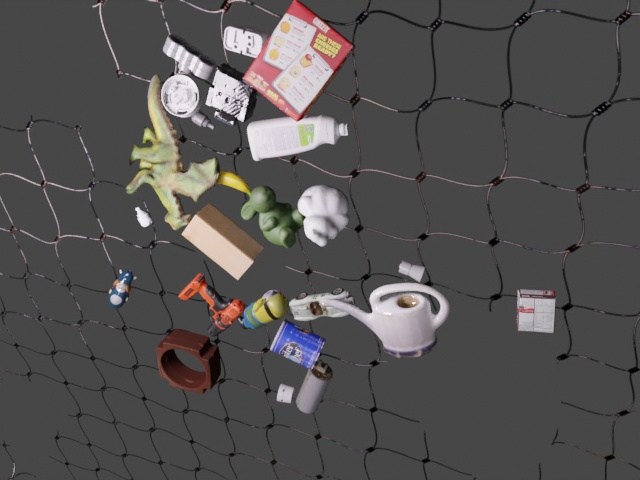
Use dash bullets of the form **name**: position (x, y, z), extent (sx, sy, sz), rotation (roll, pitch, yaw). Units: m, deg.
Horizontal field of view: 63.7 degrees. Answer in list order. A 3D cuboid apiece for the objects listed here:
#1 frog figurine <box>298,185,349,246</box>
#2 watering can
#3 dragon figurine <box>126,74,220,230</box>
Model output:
- **frog figurine**: position (0.004, -0.066, 1.306), extent (0.137, 0.163, 0.120), rotation (34, 122, -2)
- **watering can**: position (0.188, 0.220, 1.422), extent (0.346, 0.106, 0.220), rotation (-9, 115, 17)
- **dragon figurine**: position (-0.383, -0.214, 1.394), extent (0.243, 0.124, 0.404), rotation (17, 110, 1)
